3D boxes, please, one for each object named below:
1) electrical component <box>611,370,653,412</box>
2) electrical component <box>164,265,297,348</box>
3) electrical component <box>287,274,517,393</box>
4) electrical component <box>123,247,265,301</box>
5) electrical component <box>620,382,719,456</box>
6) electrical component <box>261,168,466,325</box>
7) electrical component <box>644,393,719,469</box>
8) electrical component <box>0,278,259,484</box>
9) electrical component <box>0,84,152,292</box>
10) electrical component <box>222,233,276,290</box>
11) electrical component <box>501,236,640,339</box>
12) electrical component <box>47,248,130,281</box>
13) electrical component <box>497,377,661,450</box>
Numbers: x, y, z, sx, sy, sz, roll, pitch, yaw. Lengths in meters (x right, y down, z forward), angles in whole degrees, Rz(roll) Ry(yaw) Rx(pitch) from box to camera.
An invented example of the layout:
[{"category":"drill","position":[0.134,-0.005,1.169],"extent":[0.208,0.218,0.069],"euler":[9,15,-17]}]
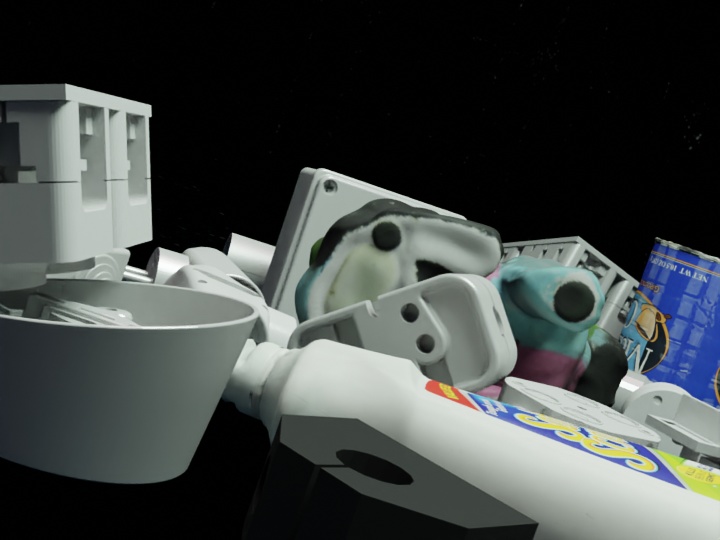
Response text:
[{"category":"electrical component","position":[0.175,0.088,0.768],"extent":[0.055,0.045,0.045],"euler":[21,6,15]},{"category":"electrical component","position":[-0.058,0.033,0.529],"extent":[0.079,0.043,0.077],"euler":[24,3,-20]},{"category":"electrical component","position":[0.022,0.038,0.506],"extent":[0.095,0.053,0.059],"euler":[-19,-6,17]},{"category":"electrical component","position":[-0.099,0.010,0.600],"extent":[0.079,0.043,0.077],"euler":[17,6,-21]},{"category":"electrical component","position":[0.224,0.114,0.645],"extent":[0.138,0.052,0.074],"euler":[21,6,12]},{"category":"electrical component","position":[0.000,0.000,0.701],"extent":[0.109,0.108,0.056],"euler":[18,3,-18]},{"category":"electrical component","position":[0.188,0.104,0.562],"extent":[0.081,0.063,0.042],"euler":[16,7,-24]},{"category":"electrical component","position":[-0.090,0.028,0.357],"extent":[0.099,0.064,0.099],"euler":[19,6,-2]},{"category":"electrical component","position":[-0.174,-0.027,0.364],"extent":[0.186,0.060,0.105],"euler":[0,5,2]},{"category":"electrical component","position":[-0.060,0.006,0.766],"extent":[0.081,0.043,0.043],"euler":[18,6,-13]},{"category":"electrical component","position":[0.172,0.029,0.971],"extent":[0.105,0.060,0.186],"euler":[35,-12,-16]},{"category":"electrical component","position":[-0.166,-0.004,0.485],"extent":[0.100,0.048,0.100],"euler":[22,6,26]},{"category":"electrical component","position":[0.092,0.085,0.487],"extent":[0.080,0.051,0.080],"euler":[19,6,-2]}]
